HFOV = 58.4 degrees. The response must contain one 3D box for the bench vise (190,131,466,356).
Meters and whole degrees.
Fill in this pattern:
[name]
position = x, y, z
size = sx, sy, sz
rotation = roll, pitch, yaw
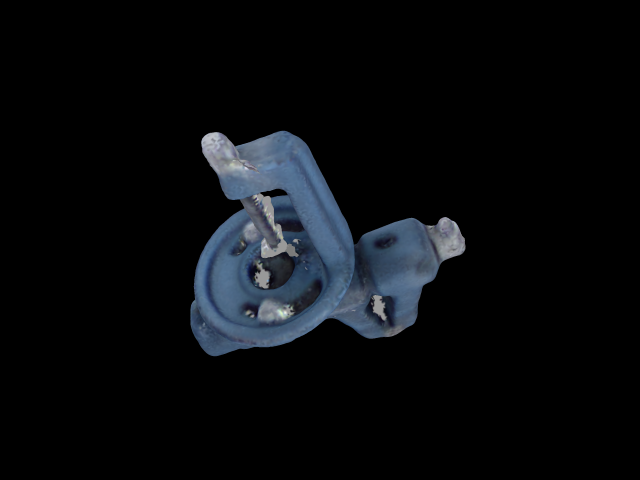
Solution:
[bench vise]
position = -0.002, -0.007, 0.406
size = 0.208, 0.220, 0.121
rotation = -25, 57, -18
